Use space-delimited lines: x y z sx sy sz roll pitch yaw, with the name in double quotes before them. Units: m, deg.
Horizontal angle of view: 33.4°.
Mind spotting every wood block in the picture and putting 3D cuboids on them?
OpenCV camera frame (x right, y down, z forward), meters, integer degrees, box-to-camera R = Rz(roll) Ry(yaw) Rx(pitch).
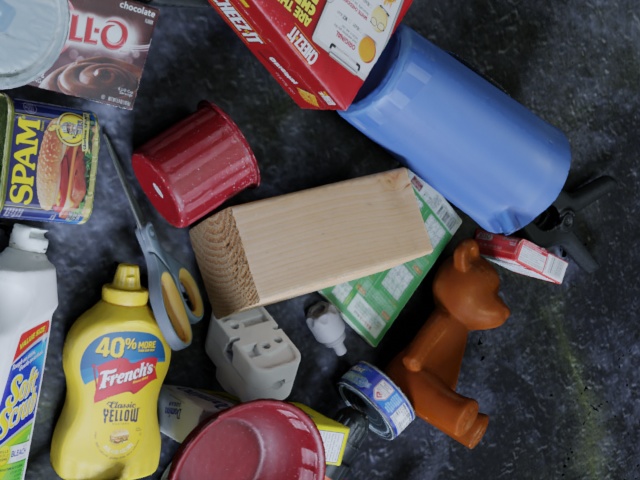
"wood block" -0.007 0.001 1.018 0.205 0.090 0.091 -15 84 -35

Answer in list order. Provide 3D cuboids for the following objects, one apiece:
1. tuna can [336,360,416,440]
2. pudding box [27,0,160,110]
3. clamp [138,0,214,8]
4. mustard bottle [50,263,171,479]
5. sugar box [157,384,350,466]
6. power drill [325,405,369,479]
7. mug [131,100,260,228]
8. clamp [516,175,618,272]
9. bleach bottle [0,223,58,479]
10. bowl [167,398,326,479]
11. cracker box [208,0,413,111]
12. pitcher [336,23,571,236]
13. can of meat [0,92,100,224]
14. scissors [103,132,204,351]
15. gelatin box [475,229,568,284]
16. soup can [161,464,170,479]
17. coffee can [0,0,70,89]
"tuna can" 0.058 0.169 1.122 0.033 0.086 0.086 -42 121 -20
"pudding box" -0.199 -0.166 0.883 0.113 0.039 0.090 10 103 -38
"clamp" -0.163 -0.257 0.898 0.164 0.036 0.209 -54 128 -14
"mustard bottle" -0.182 0.116 0.951 0.096 0.058 0.192 4 97 -31
"sugar box" -0.068 0.177 1.026 0.175 0.093 0.048 18 88 -38
"power drill" 0.034 0.282 1.136 0.187 0.057 0.184 36 90 -34
"mug" -0.113 -0.058 0.955 0.081 0.093 0.117 -35 154 -20
"clamp" 0.292 -0.035 1.281 0.171 0.039 0.120 17 86 -37
"bleach bottle" -0.266 0.111 0.869 0.102 0.068 0.251 11 91 -75
"bowl" -0.075 0.207 0.934 0.161 0.055 0.162 -10 109 -33
"cracker box" 0.007 -0.253 0.987 0.164 0.072 0.213 46 65 -37
"pitcher" 0.133 -0.124 1.097 0.242 0.149 0.145 31 93 -32
"can of meat" -0.232 -0.064 0.875 0.083 0.058 0.102 5 92 -39
"scissors" -0.148 0.001 0.970 0.096 0.016 0.202 -5 78 -74
"gelatin box" 0.228 0.018 1.223 0.089 0.073 0.030 24 85 -37
"soup can" -0.100 0.255 1.035 0.102 0.069 0.068 45 73 -33
"coffee can" -0.259 -0.166 0.782 0.102 0.141 0.103 -8 105 -35
